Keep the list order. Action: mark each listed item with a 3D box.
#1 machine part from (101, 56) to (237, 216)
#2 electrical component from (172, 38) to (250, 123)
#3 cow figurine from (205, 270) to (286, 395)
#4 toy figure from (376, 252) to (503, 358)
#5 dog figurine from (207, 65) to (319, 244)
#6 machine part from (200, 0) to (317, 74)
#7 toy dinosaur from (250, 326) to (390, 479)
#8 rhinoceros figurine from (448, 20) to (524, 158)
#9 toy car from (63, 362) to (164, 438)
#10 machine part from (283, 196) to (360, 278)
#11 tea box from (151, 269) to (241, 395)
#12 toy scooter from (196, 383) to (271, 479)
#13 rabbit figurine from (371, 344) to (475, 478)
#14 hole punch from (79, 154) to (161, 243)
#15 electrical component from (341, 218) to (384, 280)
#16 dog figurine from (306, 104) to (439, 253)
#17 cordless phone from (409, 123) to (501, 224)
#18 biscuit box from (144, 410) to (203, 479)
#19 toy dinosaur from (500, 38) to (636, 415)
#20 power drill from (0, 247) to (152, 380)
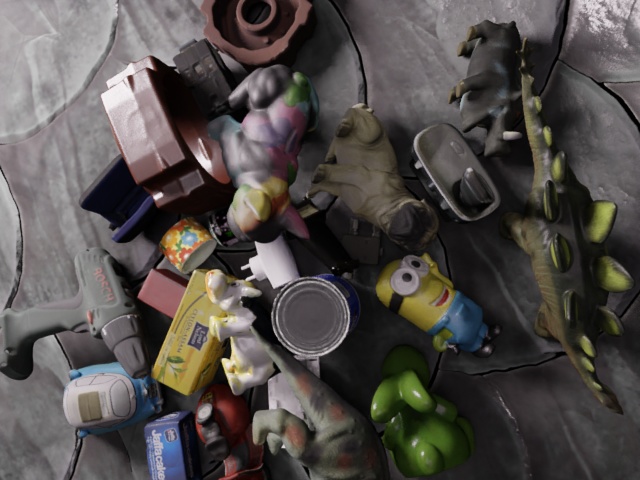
[{"bbox_3d":[-0.205,-0.138,0.762,0.087,0.201,0.201,-24,84,10],"label":"machine part"},{"bbox_3d":[-0.158,-0.231,0.802,0.058,0.115,0.134,-29,78,4],"label":"electrical component"},{"bbox_3d":[-0.097,0.113,0.723,0.098,0.068,0.167,-15,104,-16],"label":"cow figurine"},{"bbox_3d":[0.160,0.097,0.752,0.180,0.082,0.089,38,124,2],"label":"toy figure"},{"bbox_3d":[-0.058,-0.101,0.691,0.191,0.108,0.219,-44,46,22],"label":"dog figurine"},{"bbox_3d":[-0.093,-0.346,0.827,0.179,0.056,0.179,-1,86,10],"label":"machine part"},{"bbox_3d":[0.026,0.297,0.687,0.192,0.131,0.404,-8,102,1],"label":"toy dinosaur"},{"bbox_3d":[0.243,-0.211,0.760,0.112,0.073,0.190,4,86,-1],"label":"rhinoceros figurine"},{"bbox_3d":[-0.328,0.245,0.818,0.162,0.103,0.109,-10,87,11],"label":"toy car"},{"bbox_3d":[-0.002,-0.002,0.772,0.084,0.039,0.139,-31,65,-34],"label":"machine part"},{"bbox_3d":[-0.173,0.131,0.798,0.068,0.098,0.169,22,93,10],"label":"tea box"},{"bbox_3d":[-0.131,0.298,0.765,0.075,0.135,0.184,-27,82,9],"label":"toy scooter"},{"bbox_3d":[0.121,0.227,0.731,0.121,0.159,0.170,-23,69,17],"label":"rabbit figurine"},{"bbox_3d":[-0.276,-0.054,0.813,0.092,0.115,0.142,40,93,16],"label":"hole punch"},{"bbox_3d":[0.063,0.015,0.800,0.063,0.021,0.094,7,85,9],"label":"electrical component"},{"bbox_3d":[0.097,-0.090,0.766,0.191,0.121,0.172,25,88,-1],"label":"dog figurine"},{"bbox_3d":[0.176,-0.092,0.705,0.089,0.184,0.146,-32,83,11],"label":"cordless phone"},{"bbox_3d":[-0.216,0.367,0.813,0.059,0.063,0.202,-10,87,8],"label":"biscuit box"},{"bbox_3d":[0.305,-0.006,0.673,0.105,0.198,0.471,-17,87,5],"label":"toy dinosaur"},{"bbox_3d":[-0.370,0.134,0.803,0.207,0.086,0.232,-25,63,4],"label":"power drill"}]
